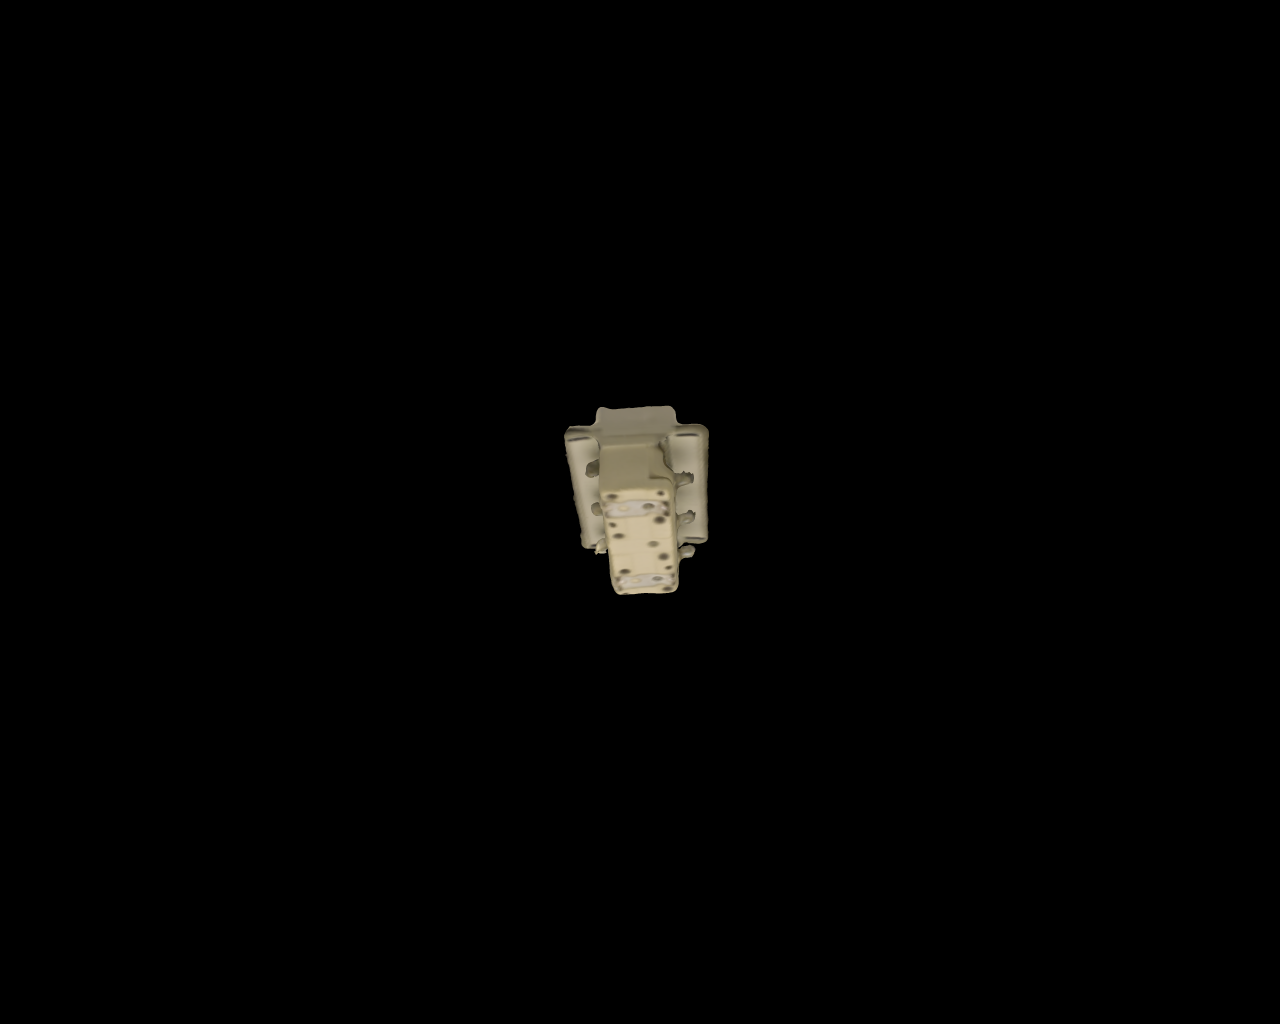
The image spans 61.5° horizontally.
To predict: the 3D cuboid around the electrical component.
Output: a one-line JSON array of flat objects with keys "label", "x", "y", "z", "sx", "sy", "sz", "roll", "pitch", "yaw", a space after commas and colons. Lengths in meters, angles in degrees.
[{"label": "electrical component", "x": 0.001, "y": -0.003, "z": 0.650, "sx": 0.079, "sy": 0.063, "sz": 0.121, "roll": -1, "pitch": -34, "yaw": 2}]
